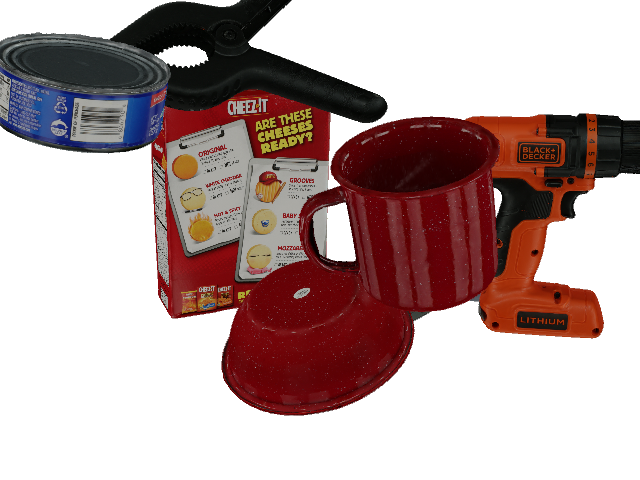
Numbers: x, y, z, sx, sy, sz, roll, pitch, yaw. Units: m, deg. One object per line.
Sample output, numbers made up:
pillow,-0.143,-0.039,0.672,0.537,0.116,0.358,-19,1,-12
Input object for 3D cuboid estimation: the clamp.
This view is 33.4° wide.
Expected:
clamp,-0.060,-0.135,0.791,0.209,0.165,0.036,-18,-27,-19

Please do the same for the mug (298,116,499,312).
mug,0.046,-0.011,0.604,0.117,0.081,0.093,-13,31,-4

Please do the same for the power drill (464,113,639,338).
power drill,0.204,-0.014,0.889,0.184,0.188,0.057,3,19,11

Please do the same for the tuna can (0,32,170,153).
tuna can,-0.119,-0.074,0.530,0.086,0.034,0.086,10,25,-5

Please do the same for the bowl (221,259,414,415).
bowl,-0.008,0.063,0.856,0.162,0.055,0.162,-11,34,7

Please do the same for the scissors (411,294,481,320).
scissors,0.135,0.055,1.241,0.201,0.016,0.096,-11,40,-34

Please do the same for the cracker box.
cracker box,-0.078,-0.043,1.037,0.164,0.214,0.072,-8,22,-21
